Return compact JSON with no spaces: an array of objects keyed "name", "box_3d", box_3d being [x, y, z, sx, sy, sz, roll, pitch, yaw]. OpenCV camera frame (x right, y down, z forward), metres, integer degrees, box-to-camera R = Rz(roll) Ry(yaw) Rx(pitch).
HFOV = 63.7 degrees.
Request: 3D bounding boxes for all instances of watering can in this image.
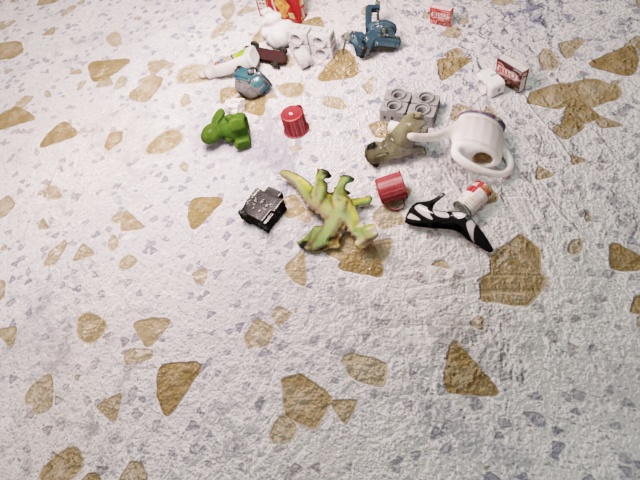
[{"name":"watering can","box_3d":[0.441,-0.312,1.568,0.347,0.102,0.229,23,56,-5]}]

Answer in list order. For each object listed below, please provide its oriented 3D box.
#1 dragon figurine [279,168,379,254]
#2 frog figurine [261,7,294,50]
[{"name":"dragon figurine","box_3d":[0.005,-0.078,1.554,0.412,0.120,0.246,14,69,30]},{"name":"frog figurine","box_3d":[-0.171,-0.849,2.058,0.137,0.156,0.125,-11,58,4]}]
